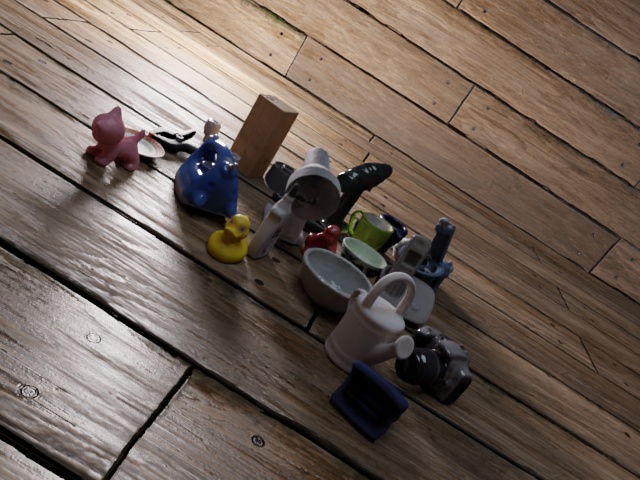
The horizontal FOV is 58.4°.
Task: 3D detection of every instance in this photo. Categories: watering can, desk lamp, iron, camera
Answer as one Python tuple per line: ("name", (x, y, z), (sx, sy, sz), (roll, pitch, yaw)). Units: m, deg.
("watering can", (0.103, 0.142, 0.994), (0.172, 0.194, 0.101), (45, 24, 29))
("desk lamp", (-0.041, -0.098, 1.290), (0.118, 0.213, 0.203), (26, 22, -18))
("iron", (-0.238, -0.158, 1.244), (0.119, 0.141, 0.257), (18, 25, -34))
("camera", (0.206, 0.225, 1.090), (0.137, 0.100, 0.142), (16, 27, -38))

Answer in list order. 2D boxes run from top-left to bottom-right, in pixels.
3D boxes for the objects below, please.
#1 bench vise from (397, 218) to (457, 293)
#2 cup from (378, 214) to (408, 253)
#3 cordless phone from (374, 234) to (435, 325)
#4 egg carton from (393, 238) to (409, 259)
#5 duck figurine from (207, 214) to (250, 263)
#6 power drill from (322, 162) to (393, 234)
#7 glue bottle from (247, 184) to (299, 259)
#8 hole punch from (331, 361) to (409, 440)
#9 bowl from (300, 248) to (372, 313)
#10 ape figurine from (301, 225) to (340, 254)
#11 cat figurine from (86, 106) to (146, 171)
("bench vise", (0.278, 0.036, 1.444), (0.121, 0.219, 0.208), (41, 22, 21))
("cup", (0.186, -0.004, 1.577), (0.092, 0.095, 0.117), (23, 23, -25))
("cordless phone", (0.213, 0.088, 1.284), (0.148, 0.185, 0.094), (27, 21, -15))
("egg carton", (0.277, 0.054, 1.615), (0.150, 0.069, 0.107), (43, 23, 26))
("duck figurine", (-0.163, -0.011, 1.102), (0.077, 0.086, 0.105), (35, 21, 6))
("power drill", (0.093, -0.120, 1.540), (0.075, 0.208, 0.230), (40, 22, 19))
("glue bottle", (-0.088, -0.041, 1.155), (0.037, 0.173, 0.078), (35, 21, 6))
("hole punch", (0.087, 0.238, 0.902), (0.108, 0.091, 0.101), (40, 22, 18))
("bowl", (0.023, 0.094, 1.154), (0.168, 0.074, 0.167), (28, 21, -12))
("ape figurine", (0.012, 0.005, 1.311), (0.076, 0.092, 0.077), (5, 34, -51))
("cat figurine", (-0.407, -0.208, 1.144), (0.067, 0.117, 0.128), (45, 24, 29))
